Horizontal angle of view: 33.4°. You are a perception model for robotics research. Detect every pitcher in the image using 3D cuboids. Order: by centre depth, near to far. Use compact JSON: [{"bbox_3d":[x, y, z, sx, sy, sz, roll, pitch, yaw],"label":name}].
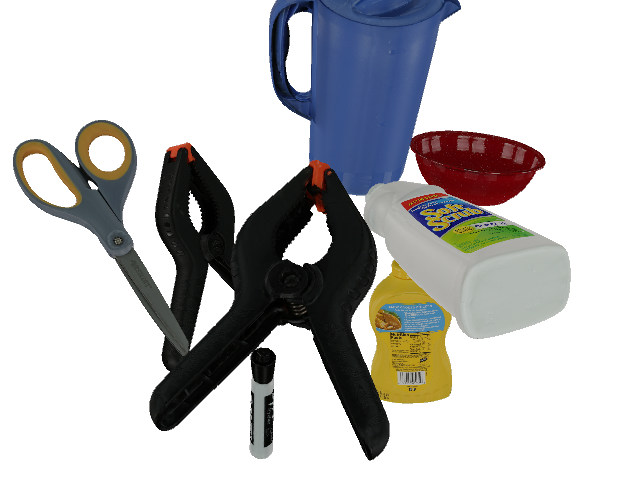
[{"bbox_3d":[0.038,-0.167,1.115,0.149,0.243,0.144,31,50,23],"label":"pitcher"}]

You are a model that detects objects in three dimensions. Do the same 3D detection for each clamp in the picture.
[{"bbox_3d":[-0.005,0.036,0.559,0.120,0.171,0.039,16,-28,10],"label":"clamp"},{"bbox_3d":[-0.105,0.010,1.034,0.036,0.210,0.164,-9,1,37],"label":"clamp"}]

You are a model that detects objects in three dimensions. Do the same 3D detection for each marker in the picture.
[{"bbox_3d":[-0.045,0.125,0.821,0.020,0.121,0.020,2,43,-2],"label":"marker"}]

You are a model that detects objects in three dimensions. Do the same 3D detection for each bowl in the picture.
[{"bbox_3d":[0.183,-0.082,1.272,0.162,0.055,0.162,5,22,-2],"label":"bowl"}]

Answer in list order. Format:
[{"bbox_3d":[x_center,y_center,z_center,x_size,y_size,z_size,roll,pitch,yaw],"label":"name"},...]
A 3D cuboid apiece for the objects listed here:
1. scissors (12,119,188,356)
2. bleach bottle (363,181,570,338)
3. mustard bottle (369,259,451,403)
[{"bbox_3d":[-0.135,-0.014,0.761,0.202,0.096,0.016,40,-25,14],"label":"scissors"},{"bbox_3d":[0.099,0.000,0.905,0.102,0.068,0.251,-13,23,-21],"label":"bleach bottle"},{"bbox_3d":[0.105,0.095,1.246,0.096,0.192,0.058,-1,22,5],"label":"mustard bottle"}]
